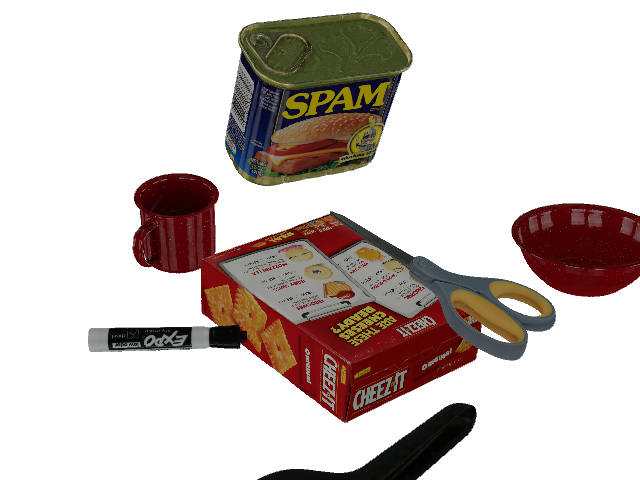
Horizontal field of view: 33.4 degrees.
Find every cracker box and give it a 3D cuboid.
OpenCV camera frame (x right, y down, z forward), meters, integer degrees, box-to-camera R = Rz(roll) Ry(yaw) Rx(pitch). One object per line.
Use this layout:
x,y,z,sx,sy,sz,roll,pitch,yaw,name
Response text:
0.016,0.063,0.977,0.163,0.072,0.214,-20,36,-35,cracker box

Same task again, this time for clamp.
0.019,0.164,0.649,0.210,0.036,0.164,-6,29,3,clamp

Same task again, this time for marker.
-0.117,0.075,0.822,0.121,0.020,0.020,-1,0,0,marker

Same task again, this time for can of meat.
-0.005,-0.085,0.649,0.101,0.057,0.084,-11,-38,-25,can of meat

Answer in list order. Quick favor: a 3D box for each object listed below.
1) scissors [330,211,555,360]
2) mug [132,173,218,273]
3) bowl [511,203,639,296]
0.098,0.024,0.811,0.096,0.016,0.202,-8,36,-32,scissors
-0.165,-0.011,1.186,0.093,0.081,0.117,20,39,24,mug
0.288,0.016,1.165,0.162,0.055,0.162,-1,27,0,bowl
